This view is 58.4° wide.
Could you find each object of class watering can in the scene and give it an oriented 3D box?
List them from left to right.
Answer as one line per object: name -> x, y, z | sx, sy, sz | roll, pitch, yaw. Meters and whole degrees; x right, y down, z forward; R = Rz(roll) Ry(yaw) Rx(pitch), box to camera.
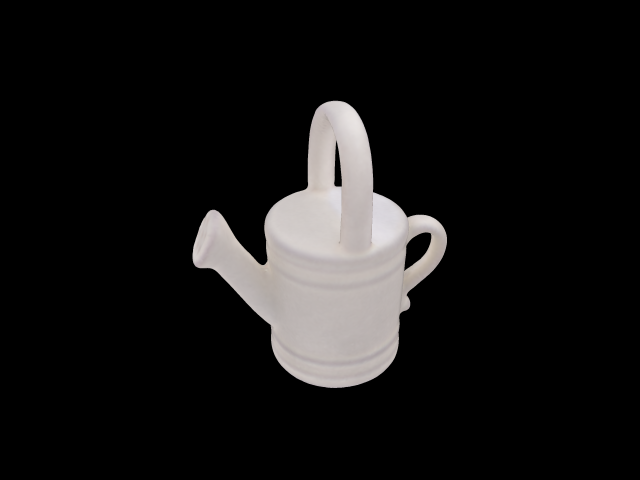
watering can -> 0.004, 0.003, 0.398 | 0.173, 0.194, 0.100 | -21, 38, -29
